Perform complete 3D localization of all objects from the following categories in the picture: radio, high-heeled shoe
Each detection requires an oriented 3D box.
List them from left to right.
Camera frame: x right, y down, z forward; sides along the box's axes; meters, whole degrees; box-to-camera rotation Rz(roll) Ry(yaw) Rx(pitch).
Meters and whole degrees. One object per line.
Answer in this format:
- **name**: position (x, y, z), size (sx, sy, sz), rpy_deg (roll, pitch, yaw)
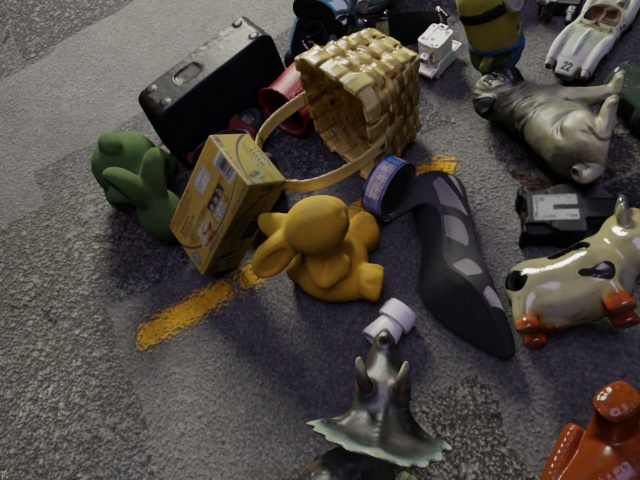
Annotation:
- **radio**: position (-0.164, -0.235, 0.852), size (0.229, 0.131, 0.073), rpy_deg (-43, 63, -11)
- **high-heeled shoe**: position (0.187, 0.020, 0.680), size (0.145, 0.086, 0.249), rpy_deg (-25, 73, -36)

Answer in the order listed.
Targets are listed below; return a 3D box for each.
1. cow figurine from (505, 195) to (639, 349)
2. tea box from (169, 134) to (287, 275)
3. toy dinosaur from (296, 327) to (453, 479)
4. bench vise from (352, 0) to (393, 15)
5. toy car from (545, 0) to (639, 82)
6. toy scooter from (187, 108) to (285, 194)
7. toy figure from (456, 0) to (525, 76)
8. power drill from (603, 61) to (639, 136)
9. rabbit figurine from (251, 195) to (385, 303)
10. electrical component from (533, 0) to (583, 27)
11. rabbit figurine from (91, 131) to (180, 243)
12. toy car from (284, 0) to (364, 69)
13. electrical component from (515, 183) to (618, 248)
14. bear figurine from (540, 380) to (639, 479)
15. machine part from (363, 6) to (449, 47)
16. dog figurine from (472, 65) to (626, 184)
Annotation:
- **cow figurine**: position (0.304, 0.034, 0.599), size (0.195, 0.085, 0.127), rpy_deg (-23, 53, 24)
- **tea box**: position (-0.126, -0.045, 0.712), size (0.068, 0.169, 0.098), rpy_deg (-14, 59, -46)
- **toy dinosaur**: position (-0.016, 0.272, 0.501), size (0.131, 0.192, 0.405), rpy_deg (35, 73, 29)
- **bench vise**: position (0.109, -0.447, 0.899), size (0.224, 0.128, 0.241), rpy_deg (-5, 43, 20)
- **toy car**: position (0.411, -0.311, 0.798), size (0.074, 0.056, 0.202), rpy_deg (32, 73, 27)
- **toy scooter**: position (-0.133, -0.115, 0.812), size (0.135, 0.075, 0.184), rpy_deg (-20, 56, 2)
- **toy figure**: position (0.243, -0.296, 0.760), size (0.089, 0.180, 0.082), rpy_deg (-20, 57, 6)
- **power drill**: position (0.512, -0.181, 0.696), size (0.207, 0.085, 0.232), rpy_deg (-40, 57, -1)
- **rabbit figurine**: position (-0.001, -0.002, 0.661), size (0.162, 0.173, 0.122), rpy_deg (3, 66, 10)
- **electrical component**: position (0.379, -0.391, 0.856), size (0.078, 0.045, 0.102), rpy_deg (19, 68, 24)
- **rabbit figurine**: position (-0.250, -0.079, 0.792), size (0.121, 0.159, 0.170), rpy_deg (-34, 74, -17)
- **toy car**: position (0.014, -0.327, 0.871), size (0.109, 0.161, 0.103), rpy_deg (35, 39, 22)
- **electrical component**: position (0.309, -0.032, 0.673), size (0.119, 0.047, 0.075), rpy_deg (-3, 61, 11)
- **bear figurine**: position (0.234, 0.241, 0.497), size (0.196, 0.131, 0.120), rpy_deg (-26, 51, -8)
- **machine part**: position (0.142, -0.339, 0.876), size (0.139, 0.084, 0.039), rpy_deg (-18, 26, -7)
- **dog figurine**: position (0.285, -0.151, 0.714), size (0.191, 0.121, 0.172), rpy_deg (11, 43, 26)
